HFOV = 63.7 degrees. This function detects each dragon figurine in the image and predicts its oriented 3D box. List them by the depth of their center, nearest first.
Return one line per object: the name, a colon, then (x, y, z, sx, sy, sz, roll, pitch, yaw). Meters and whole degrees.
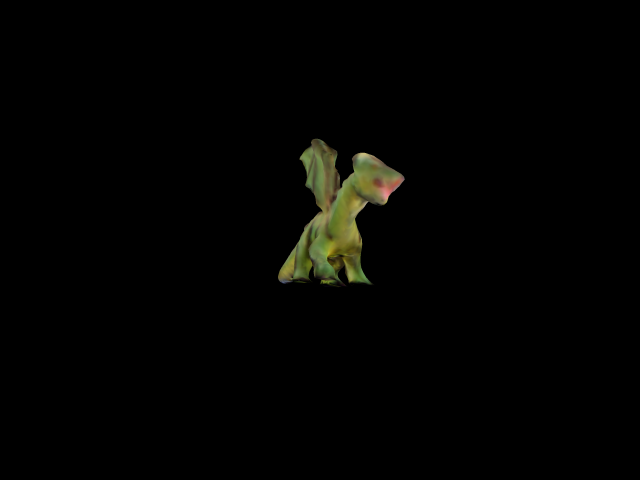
dragon figurine: (0.003, -0.043, 0.850, 0.122, 0.244, 0.408, 3, -6, -28)
